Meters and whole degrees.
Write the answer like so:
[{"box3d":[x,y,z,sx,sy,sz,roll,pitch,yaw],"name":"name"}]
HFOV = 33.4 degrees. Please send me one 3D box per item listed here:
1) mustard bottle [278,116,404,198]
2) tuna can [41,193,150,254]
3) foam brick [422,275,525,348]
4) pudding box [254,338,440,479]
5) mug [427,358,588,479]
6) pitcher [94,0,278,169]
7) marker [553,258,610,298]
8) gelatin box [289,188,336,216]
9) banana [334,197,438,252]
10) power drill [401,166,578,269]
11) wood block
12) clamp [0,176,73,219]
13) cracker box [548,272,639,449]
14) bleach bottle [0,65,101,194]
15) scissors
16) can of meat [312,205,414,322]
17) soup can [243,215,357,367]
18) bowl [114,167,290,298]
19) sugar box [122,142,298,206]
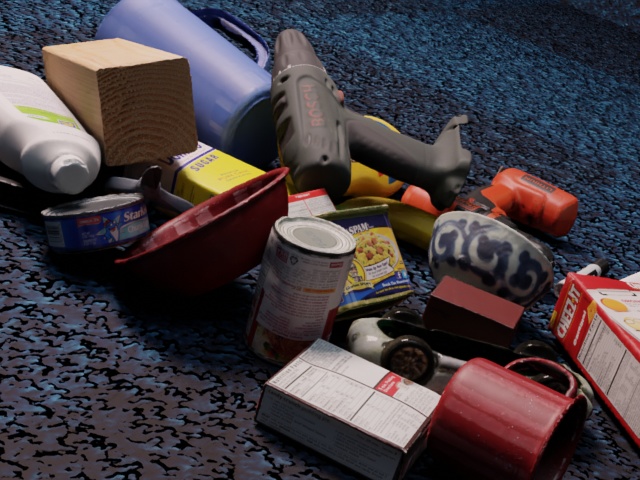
[{"box3d":[0.045,-0.091,1.183,0.191,0.058,0.096,-5,71,-42],"name":"mustard bottle"},{"box3d":[-0.185,-0.014,0.887,0.086,0.034,0.086,-8,11,1],"name":"tuna can"},{"box3d":[0.128,0.073,0.912,0.078,0.053,0.051,23,24,15],"name":"foam brick"},{"box3d":[0.023,0.121,0.759,0.114,0.039,0.089,22,25,18],"name":"pudding box"},{"box3d":[0.134,0.125,0.744,0.082,0.093,0.117,24,55,28],"name":"mug"},{"box3d":[-0.131,-0.182,1.208,0.243,0.149,0.144,38,13,33],"name":"pitcher"},{"box3d":[0.278,0.040,1.124,0.020,0.020,0.120,29,27,26],"name":"marker"},{"box3d":[-0.006,0.001,0.964,0.073,0.030,0.089,-16,74,-50],"name":"gelatin box"},{"box3d":[0.101,-0.003,1.088,0.198,0.037,0.069,21,43,15],"name":"banana"},{"box3d":[0.207,-0.022,1.166,0.185,0.057,0.187,31,28,31],"name":"power drill"},{"box3d":[-0.200,-0.140,1.046,0.090,0.091,0.206,-13,19,-24],"name":"wood block"},{"box3d":[-0.297,-0.047,0.924,0.172,0.039,0.120,33,18,27],"name":"clamp"},{"box3d":[0.315,0.116,0.917,0.164,0.072,0.214,9,24,-17],"name":"cracker box"},{"box3d":[-0.270,-0.099,0.983,0.102,0.068,0.251,6,19,-32],"name":"bleach bottle"},{"box3d":[-0.133,-0.039,0.928,0.096,0.016,0.202,22,-10,-25],"name":"scissors"},{"box3d":[0.026,0.021,0.910,0.101,0.058,0.084,-9,75,-44],"name":"can of meat"},{"box3d":[-0.016,0.040,0.831,0.068,0.102,0.068,13,23,-6],"name":"soup can"},{"box3d":[-0.085,0.001,0.871,0.162,0.055,0.162,-27,10,5],"name":"bowl"},{"box3d":[-0.097,-0.049,1.045,0.176,0.048,0.093,28,27,22],"name":"sugar box"}]
